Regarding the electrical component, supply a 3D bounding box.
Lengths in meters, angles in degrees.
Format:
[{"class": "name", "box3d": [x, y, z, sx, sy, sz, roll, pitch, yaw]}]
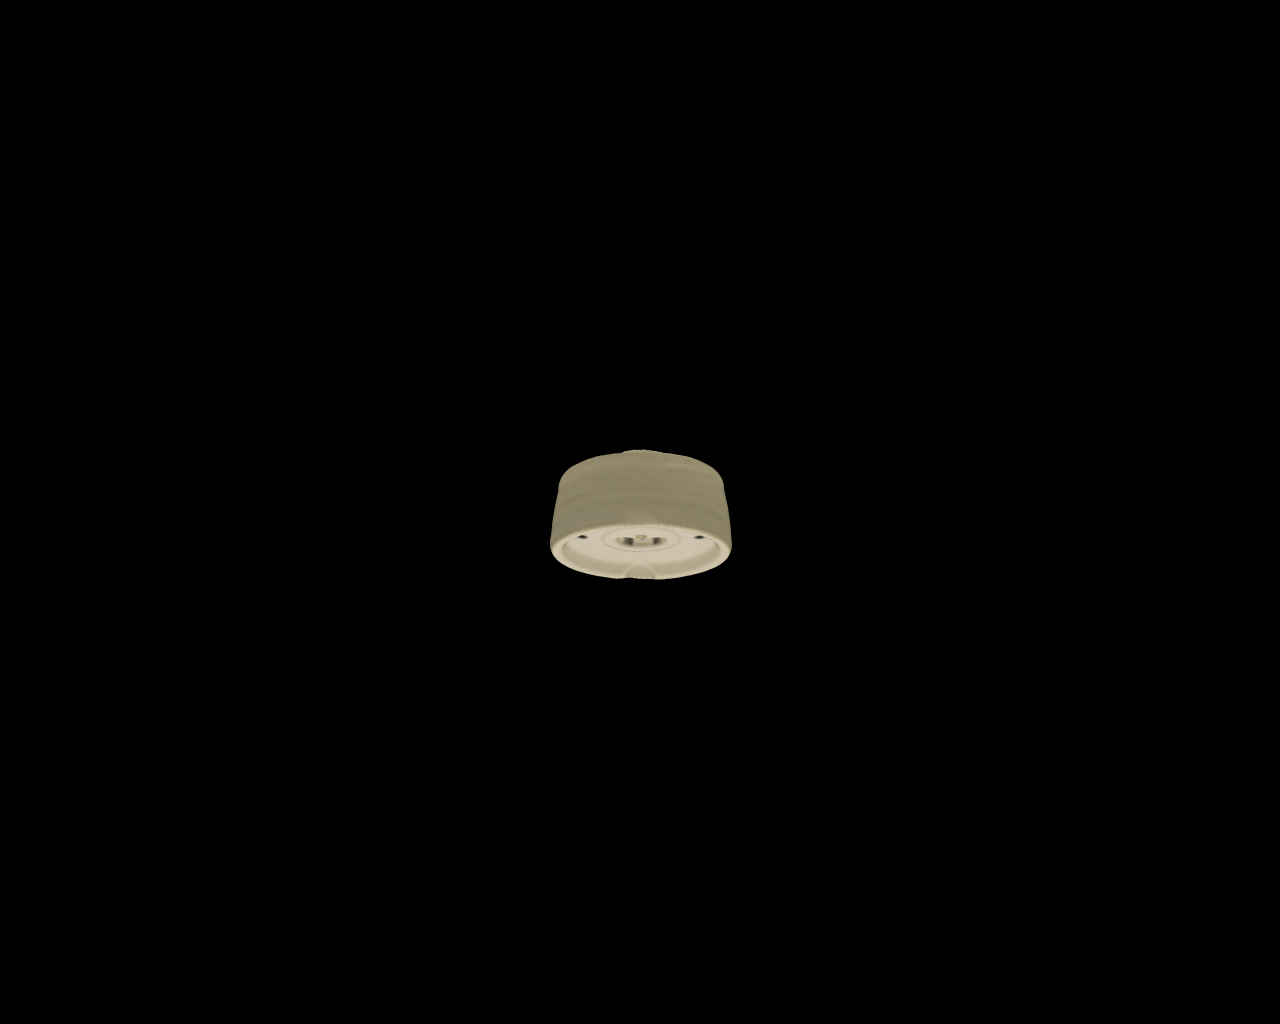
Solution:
[{"class": "electrical component", "box3d": [0.001, -0.003, 0.650, 0.108, 0.060, 0.108, 0, -20, 0]}]
